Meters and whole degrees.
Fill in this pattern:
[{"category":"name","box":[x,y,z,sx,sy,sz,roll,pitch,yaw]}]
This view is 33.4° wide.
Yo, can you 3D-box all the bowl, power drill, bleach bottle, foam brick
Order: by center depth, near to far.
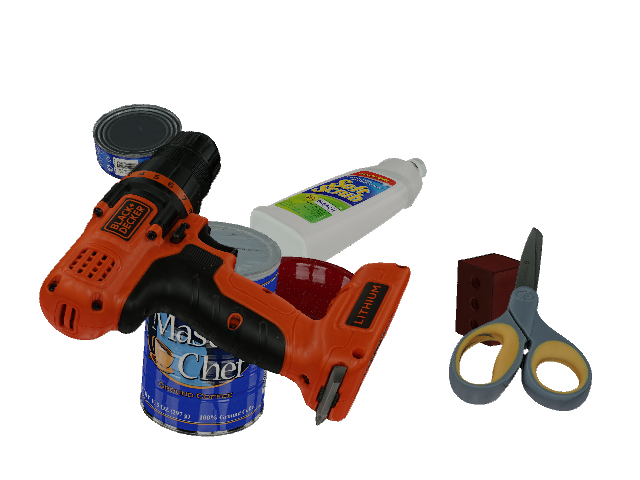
[{"category":"power drill","box":[-0.046,0.016,0.635,0.188,0.057,0.184,22,42,7]},{"category":"foam brick","box":[0.169,0.057,1.046,0.051,0.078,0.053,-11,19,-34]},{"category":"bowl","box":[-0.030,0.077,1.136,0.162,0.055,0.162,2,28,-1]},{"category":"bleach bottle","box":[0.036,-0.048,1.337,0.103,0.068,0.250,28,44,35]}]

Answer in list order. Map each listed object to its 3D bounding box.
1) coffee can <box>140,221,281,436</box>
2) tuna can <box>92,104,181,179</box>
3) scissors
[{"category":"coffee can","box":[-0.089,0.068,0.848,0.103,0.140,0.103,6,24,-3]},{"category":"tuna can","box":[-0.178,-0.096,1.044,0.086,0.034,0.086,1,42,-1]},{"category":"scissors","box":[0.152,0.051,0.715,0.096,0.016,0.201,19,37,24]}]
